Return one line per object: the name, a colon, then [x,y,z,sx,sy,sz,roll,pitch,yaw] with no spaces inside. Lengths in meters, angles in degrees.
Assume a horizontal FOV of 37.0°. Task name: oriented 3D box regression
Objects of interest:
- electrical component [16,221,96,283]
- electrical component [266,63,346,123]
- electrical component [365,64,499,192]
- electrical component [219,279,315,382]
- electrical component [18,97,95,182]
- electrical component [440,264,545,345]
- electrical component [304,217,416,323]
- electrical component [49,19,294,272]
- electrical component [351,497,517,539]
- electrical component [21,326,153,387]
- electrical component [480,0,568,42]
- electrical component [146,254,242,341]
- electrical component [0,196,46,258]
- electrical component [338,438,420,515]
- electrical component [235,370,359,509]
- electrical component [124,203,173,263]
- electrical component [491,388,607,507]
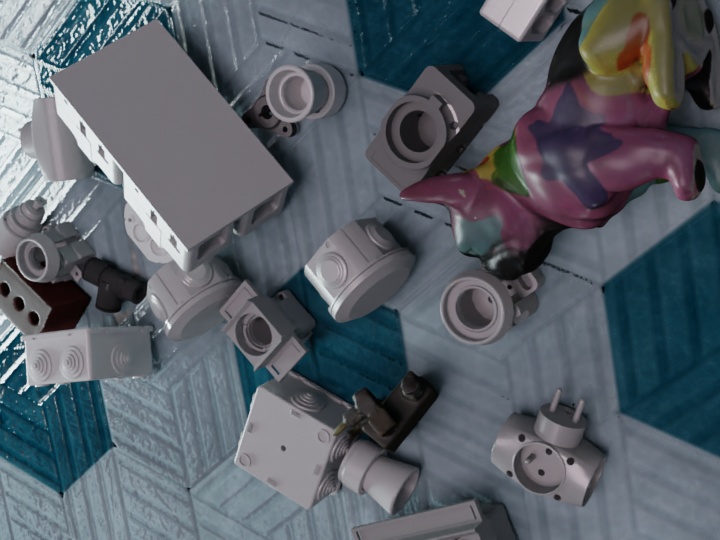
electrical component: [-0.294,-0.015,1.030,0.066,0.055,0.048,49,120,12]
electrical component: [-0.042,-0.142,0.857,0.045,0.055,0.045,7,105,28]
electrical component: [0.052,-0.106,0.811,0.050,0.056,0.089,45,119,14]
electrical component: [-0.075,0.048,0.914,0.081,0.064,0.042,49,120,11]
electrical component: [-0.292,-0.123,1.011,0.079,0.043,0.077,1,102,30]
electrical component: [0.096,0.025,0.815,0.078,0.057,0.058,-38,82,31]
electrical component: [0.000,0.000,0.852,0.051,0.080,0.080,50,120,17]
electrical component: [-0.158,-0.102,0.894,0.186,0.105,0.060,50,157,11]
electrical component: [0.062,0.230,0.877,0.121,0.063,0.078,-21,90,32]
electrical component: [-0.253,0.080,1.004,0.100,0.100,0.048,-8,85,31]
electrical component: [0.113,-0.216,0.756,0.076,0.047,0.083,40,118,16]
electrical component: [-0.144,0.022,0.939,0.080,0.080,0.051,-46,72,29]
electrical component: [-0.332,-0.044,1.054,0.078,0.040,0.040,-43,79,30]
electrical component: [0.016,0.172,0.902,0.055,0.045,0.045,27,113,22]
electrical component: [-0.054,0.147,0.934,0.100,0.048,0.099,28,114,21]
electrical component: [-0.164,-0.046,0.951,0.080,0.051,0.080,7,105,28]
electrical component: [0.148,0.128,0.816,0.077,0.044,0.079,24,112,23]
